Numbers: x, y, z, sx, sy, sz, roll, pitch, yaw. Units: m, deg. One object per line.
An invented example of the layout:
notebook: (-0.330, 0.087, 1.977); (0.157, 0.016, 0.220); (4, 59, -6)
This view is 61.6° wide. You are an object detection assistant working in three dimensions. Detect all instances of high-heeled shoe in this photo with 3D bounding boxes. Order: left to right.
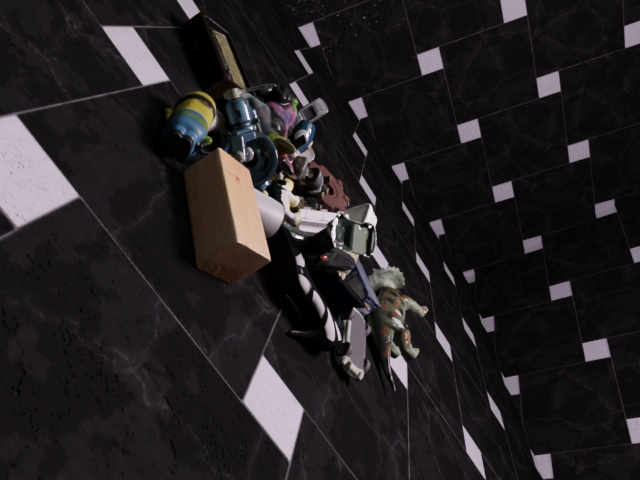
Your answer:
high-heeled shoe: (-0.017, 0.097, 1.071); (0.145, 0.086, 0.248); (10, 67, -43)

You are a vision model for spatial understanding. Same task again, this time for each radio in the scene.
radio: (-0.251, -0.434, 1.312); (0.131, 0.073, 0.229); (21, 42, -63)

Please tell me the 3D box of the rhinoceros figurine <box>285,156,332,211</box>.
rhinoceros figurine: (-0.032, -0.144, 1.350); (0.190, 0.112, 0.073); (83, 30, -68)

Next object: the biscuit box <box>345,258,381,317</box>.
biscuit box: (0.087, 0.102, 1.377); (0.062, 0.059, 0.203); (45, 16, -37)

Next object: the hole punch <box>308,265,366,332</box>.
hole punch: (0.018, 0.132, 1.167); (0.142, 0.092, 0.116); (45, -14, -23)

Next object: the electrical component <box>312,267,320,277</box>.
electrical component: (0.012, 0.109, 1.265); (0.094, 0.021, 0.063); (55, 18, -13)

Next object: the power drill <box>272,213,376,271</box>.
power drill: (0.030, 0.010, 1.143); (0.232, 0.207, 0.086); (18, 76, -28)

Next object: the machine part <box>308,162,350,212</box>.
machine part: (0.005, -0.141, 1.520); (0.179, 0.056, 0.179); (35, 34, -28)

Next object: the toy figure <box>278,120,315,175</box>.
toy figure: (-0.067, -0.241, 1.410); (0.064, 0.154, 0.057); (25, -8, 19)

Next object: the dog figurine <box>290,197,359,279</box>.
dog figurine: (-0.005, -0.003, 1.304); (0.190, 0.121, 0.172); (32, 27, -29)

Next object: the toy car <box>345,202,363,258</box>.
toy car: (0.084, -0.036, 1.632); (0.089, 0.053, 0.202); (-28, 89, -56)

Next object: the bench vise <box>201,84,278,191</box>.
bench vise: (-0.152, -0.200, 1.087); (0.241, 0.129, 0.223); (-86, 173, -76)

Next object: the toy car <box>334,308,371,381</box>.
toy car: (0.071, 0.225, 1.187); (0.073, 0.056, 0.202); (47, 25, -20)

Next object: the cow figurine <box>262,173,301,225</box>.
cow figurine: (-0.100, -0.098, 1.219); (0.098, 0.068, 0.167); (40, 25, -33)

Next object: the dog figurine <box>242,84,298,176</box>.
dog figurine: (-0.100, -0.257, 1.270); (0.219, 0.191, 0.108); (53, -29, 26)

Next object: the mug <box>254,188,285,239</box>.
mug: (-0.134, -0.069, 1.055); (0.107, 0.081, 0.110); (33, 37, -37)

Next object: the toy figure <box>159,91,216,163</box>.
toy figure: (-0.236, -0.208, 0.978); (0.082, 0.089, 0.180); (58, 14, -29)

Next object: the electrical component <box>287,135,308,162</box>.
electrical component: (-0.093, -0.231, 1.352); (0.047, 0.119, 0.075); (37, 32, -52)

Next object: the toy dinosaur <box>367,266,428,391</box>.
toy dinosaur: (0.179, 0.203, 1.435); (0.192, 0.131, 0.405); (44, 25, -8)

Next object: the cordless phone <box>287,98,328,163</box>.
cordless phone: (-0.042, -0.289, 1.473); (0.146, 0.184, 0.089); (60, 13, 1)
